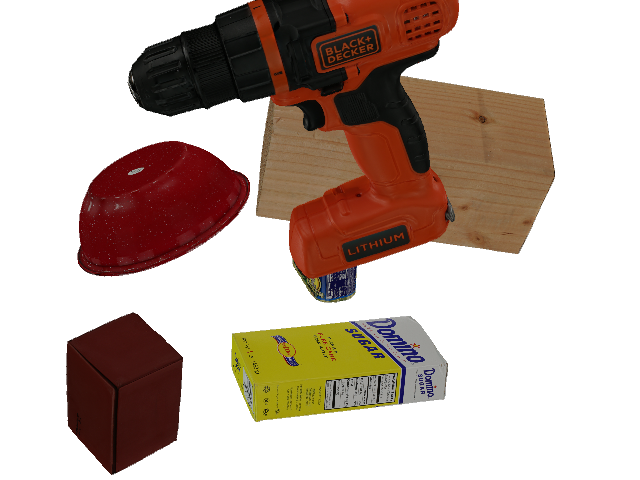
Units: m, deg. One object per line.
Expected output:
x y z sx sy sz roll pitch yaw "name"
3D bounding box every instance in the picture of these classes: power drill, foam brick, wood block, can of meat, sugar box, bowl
-0.001 -0.062 0.625 0.184 0.057 0.187 -17 -44 0 "power drill"
-0.123 0.095 0.667 0.051 0.078 0.053 -24 49 -37 "foam brick"
0.061 -0.064 0.809 0.206 0.091 0.090 8 -42 -6 "wood block"
0.004 0.009 1.200 0.057 0.084 0.102 -12 37 -18 "can of meat"
0.015 0.112 0.954 0.176 0.048 0.093 -7 27 -15 "sugar box"
-0.144 -0.038 0.904 0.162 0.055 0.162 -19 28 10 "bowl"
